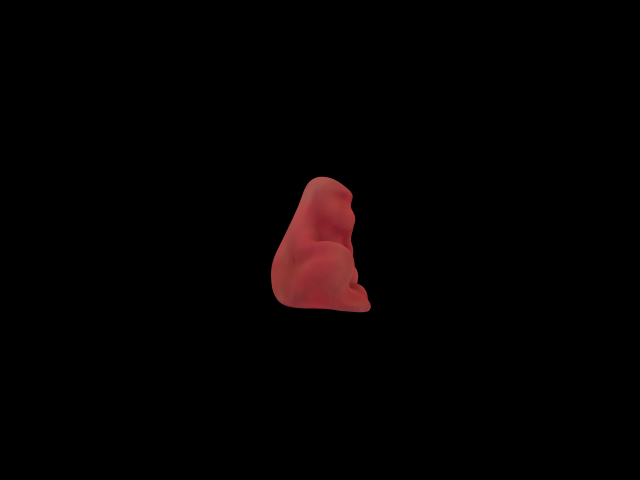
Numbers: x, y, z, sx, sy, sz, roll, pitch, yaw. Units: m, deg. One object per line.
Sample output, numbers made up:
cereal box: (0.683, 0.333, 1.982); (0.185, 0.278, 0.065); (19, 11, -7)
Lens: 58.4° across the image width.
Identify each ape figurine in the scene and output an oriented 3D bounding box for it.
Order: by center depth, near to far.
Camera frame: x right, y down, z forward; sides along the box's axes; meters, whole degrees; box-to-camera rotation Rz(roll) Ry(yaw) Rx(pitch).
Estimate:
ape figurine: (0.004, 0.001, 0.400); (0.076, 0.092, 0.078); (0, 0, 25)
